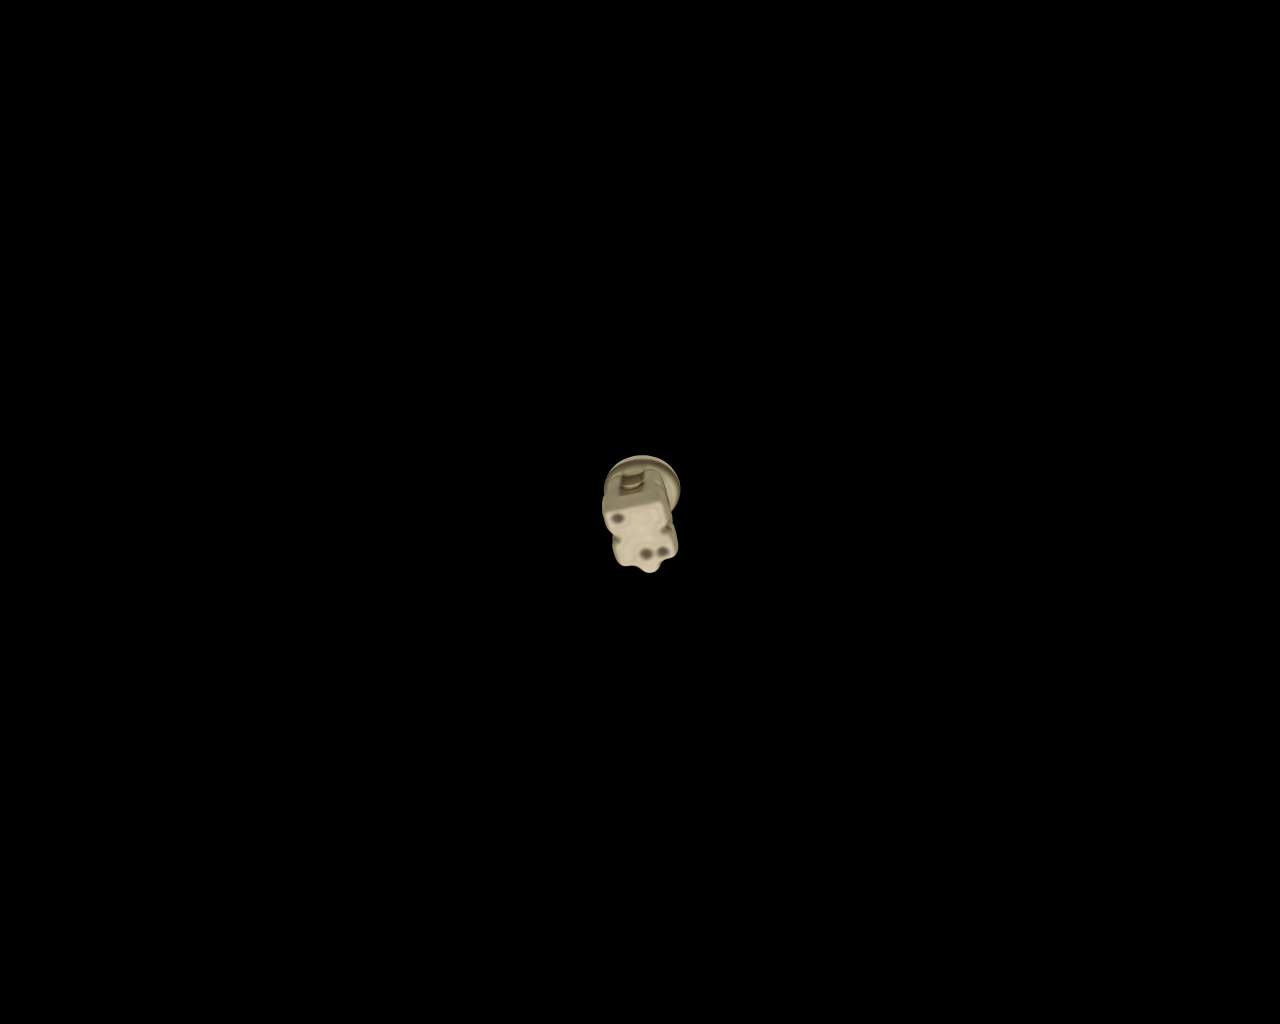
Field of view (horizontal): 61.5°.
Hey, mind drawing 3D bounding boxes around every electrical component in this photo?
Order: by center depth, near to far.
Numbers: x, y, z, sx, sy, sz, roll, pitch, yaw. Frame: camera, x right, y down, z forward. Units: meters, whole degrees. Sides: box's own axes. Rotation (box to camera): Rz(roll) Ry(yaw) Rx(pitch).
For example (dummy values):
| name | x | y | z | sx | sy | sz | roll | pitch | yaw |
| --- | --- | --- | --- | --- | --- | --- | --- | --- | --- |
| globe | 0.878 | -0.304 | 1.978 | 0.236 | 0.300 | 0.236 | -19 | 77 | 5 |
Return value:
| name | x | y | z | sx | sy | sz | roll | pitch | yaw |
| --- | --- | --- | --- | --- | --- | --- | --- | --- | --- |
| electrical component | 0.001 | -0.003 | 0.650 | 0.048 | 0.066 | 0.055 | -9 | 36 | 7 |
